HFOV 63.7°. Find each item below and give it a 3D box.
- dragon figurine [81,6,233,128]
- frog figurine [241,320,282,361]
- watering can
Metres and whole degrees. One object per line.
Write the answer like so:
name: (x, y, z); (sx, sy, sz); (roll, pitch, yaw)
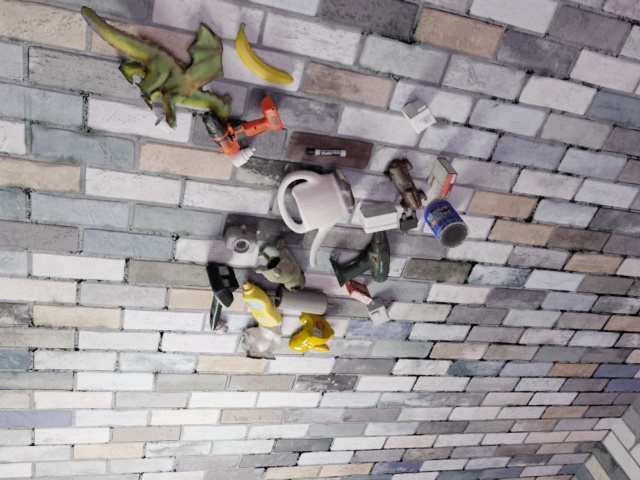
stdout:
dragon figurine: (-0.355, -0.438, 1.268); (0.244, 0.124, 0.402); (-39, 128, -9)
frog figurine: (-0.201, 0.337, 1.818); (0.137, 0.122, 0.160); (14, 83, -13)
watering can: (0.005, -0.079, 1.575); (0.224, 0.106, 0.340); (-22, 125, 1)
